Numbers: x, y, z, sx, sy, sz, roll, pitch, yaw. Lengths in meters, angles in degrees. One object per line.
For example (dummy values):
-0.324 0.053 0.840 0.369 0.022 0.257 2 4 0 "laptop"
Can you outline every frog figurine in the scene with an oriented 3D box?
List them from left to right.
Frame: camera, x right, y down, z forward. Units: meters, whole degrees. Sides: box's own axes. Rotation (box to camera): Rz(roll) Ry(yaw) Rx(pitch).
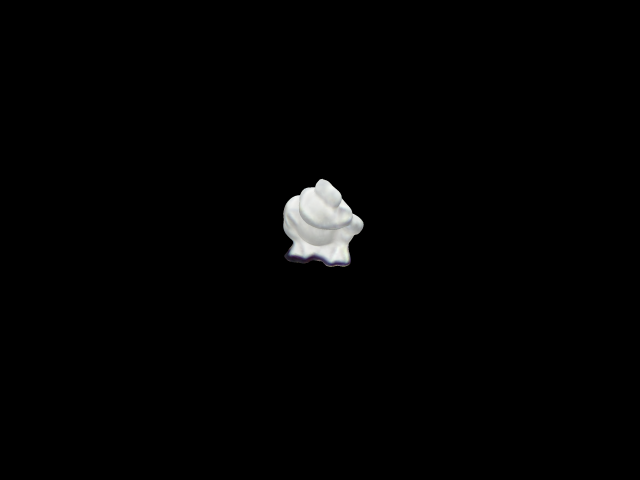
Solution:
0.003 -0.043 0.850 0.138 0.156 0.125 21 42 25 "frog figurine"
